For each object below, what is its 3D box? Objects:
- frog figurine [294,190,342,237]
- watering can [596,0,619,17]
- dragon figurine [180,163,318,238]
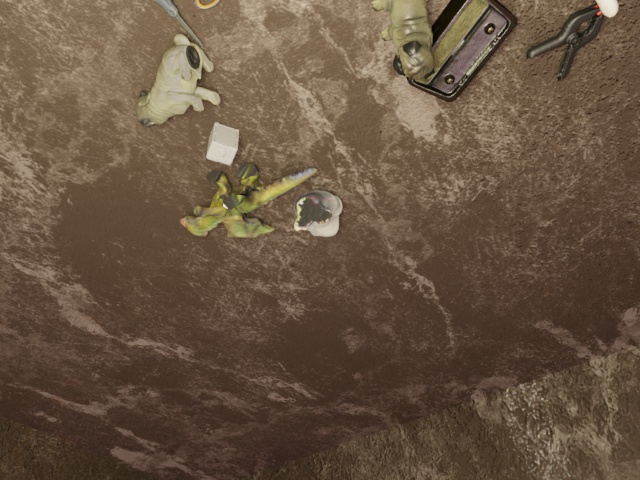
[{"bbox_3d":[0.004,-0.071,1.408,0.136,0.124,0.159,-38,163,18],"label":"frog figurine"},{"bbox_3d":[0.407,-0.548,0.882,0.104,0.229,0.341,-36,129,4],"label":"watering can"},{"bbox_3d":[-0.189,-0.084,1.381,0.410,0.125,0.238,-9,152,6],"label":"dragon figurine"}]
